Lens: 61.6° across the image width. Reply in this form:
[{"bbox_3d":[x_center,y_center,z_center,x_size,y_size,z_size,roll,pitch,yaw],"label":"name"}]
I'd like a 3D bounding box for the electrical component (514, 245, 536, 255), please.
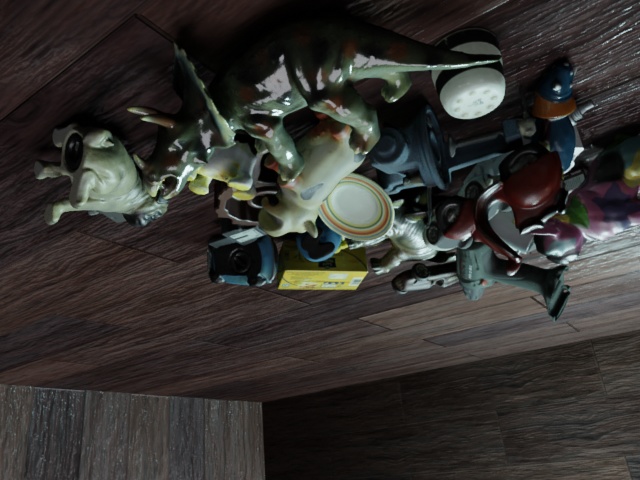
[{"bbox_3d":[0.414,-0.024,1.079,0.115,0.058,0.134,13,158,-12],"label":"electrical component"}]

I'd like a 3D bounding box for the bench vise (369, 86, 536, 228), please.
[{"bbox_3d":[0.183,-0.122,0.765,0.241,0.129,0.223,-13,159,26],"label":"bench vise"}]

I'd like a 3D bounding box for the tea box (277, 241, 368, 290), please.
[{"bbox_3d":[0.001,0.053,1.087,0.170,0.068,0.098,3,151,-14],"label":"tea box"}]

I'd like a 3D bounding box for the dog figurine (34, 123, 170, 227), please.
[{"bbox_3d":[-0.282,-0.092,0.778,0.172,0.121,0.190,-21,166,38],"label":"dog figurine"}]

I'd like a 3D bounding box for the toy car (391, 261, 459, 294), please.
[{"bbox_3d":[0.242,0.074,1.116,0.202,0.053,0.089,-6,155,-32],"label":"toy car"}]

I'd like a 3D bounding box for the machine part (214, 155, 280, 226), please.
[{"bbox_3d":[-0.089,-0.079,0.877,0.179,0.056,0.179,-5,158,-2],"label":"machine part"}]

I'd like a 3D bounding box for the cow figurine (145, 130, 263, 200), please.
[{"bbox_3d":[-0.161,-0.117,0.749,0.167,0.098,0.068,11,164,9],"label":"cow figurine"}]

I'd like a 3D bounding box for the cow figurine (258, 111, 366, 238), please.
[{"bbox_3d":[-0.014,-0.083,0.758,0.195,0.086,0.127,-46,139,10],"label":"cow figurine"}]

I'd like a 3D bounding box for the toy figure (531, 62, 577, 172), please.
[{"bbox_3d":[0.316,-0.163,0.726,0.058,0.064,0.154,-1,125,21],"label":"toy figure"}]

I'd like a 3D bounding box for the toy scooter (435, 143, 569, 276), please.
[{"bbox_3d":[0.259,-0.034,0.723,0.184,0.135,0.075,-37,162,21],"label":"toy scooter"}]

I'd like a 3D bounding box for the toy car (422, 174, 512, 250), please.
[{"bbox_3d":[0.240,-0.043,0.871,0.073,0.056,0.201,6,146,-22],"label":"toy car"}]

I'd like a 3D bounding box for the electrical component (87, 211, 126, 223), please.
[{"bbox_3d":[-0.347,-0.051,0.923,0.094,0.021,0.063,-11,157,11],"label":"electrical component"}]

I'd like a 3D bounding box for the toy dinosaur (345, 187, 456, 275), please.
[{"bbox_3d":[0.182,-0.009,1.045,0.199,0.105,0.471,-20,158,22],"label":"toy dinosaur"}]

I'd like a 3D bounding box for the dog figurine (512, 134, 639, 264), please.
[{"bbox_3d":[0.431,-0.062,0.873,0.219,0.191,0.108,-11,-165,4],"label":"dog figurine"}]

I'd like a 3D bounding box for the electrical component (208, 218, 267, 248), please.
[{"bbox_3d":[-0.151,-0.023,1.000,0.119,0.048,0.074,-17,154,26],"label":"electrical component"}]

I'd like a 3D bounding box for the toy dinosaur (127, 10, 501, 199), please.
[{"bbox_3d":[-0.025,-0.179,0.595,0.405,0.131,0.192,-25,140,18],"label":"toy dinosaur"}]

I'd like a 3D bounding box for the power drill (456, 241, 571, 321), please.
[{"bbox_3d":[0.351,0.072,1.000,0.208,0.086,0.231,27,157,39],"label":"power drill"}]

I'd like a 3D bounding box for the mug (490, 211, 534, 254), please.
[{"bbox_3d":[0.350,-0.026,0.997,0.081,0.107,0.109,-34,149,-42],"label":"mug"}]

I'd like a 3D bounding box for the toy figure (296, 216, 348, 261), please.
[{"bbox_3d":[-0.004,-0.006,0.965,0.089,0.082,0.180,-10,-170,10],"label":"toy figure"}]

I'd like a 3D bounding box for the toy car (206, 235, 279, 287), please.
[{"bbox_3d":[-0.145,0.041,1.087,0.162,0.109,0.103,-7,176,24],"label":"toy car"}]
